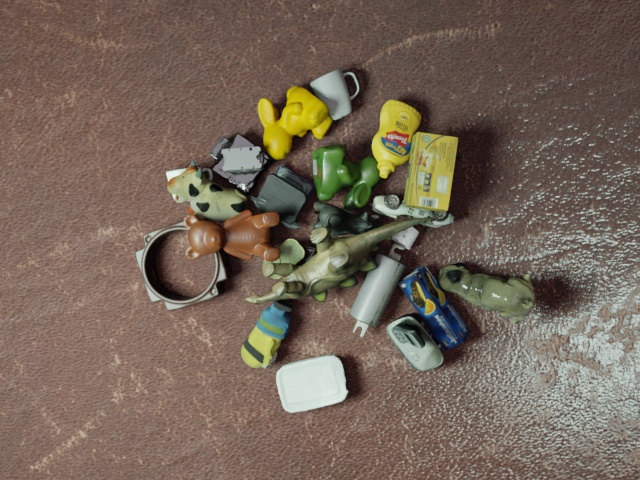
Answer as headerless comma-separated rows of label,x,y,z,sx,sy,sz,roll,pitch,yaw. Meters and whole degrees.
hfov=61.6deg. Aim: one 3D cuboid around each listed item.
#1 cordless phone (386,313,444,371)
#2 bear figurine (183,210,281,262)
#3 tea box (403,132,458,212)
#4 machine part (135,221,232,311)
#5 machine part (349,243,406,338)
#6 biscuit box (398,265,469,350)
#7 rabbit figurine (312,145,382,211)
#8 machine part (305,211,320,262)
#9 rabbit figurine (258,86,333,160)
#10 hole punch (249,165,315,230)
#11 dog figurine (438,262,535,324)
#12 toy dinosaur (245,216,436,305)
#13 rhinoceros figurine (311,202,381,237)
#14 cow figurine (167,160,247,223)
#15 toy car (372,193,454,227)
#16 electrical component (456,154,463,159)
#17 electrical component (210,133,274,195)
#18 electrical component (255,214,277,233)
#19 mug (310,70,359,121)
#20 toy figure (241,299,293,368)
cordless phone,0.236,0.245,1.253,0.089,0.184,0.146,-37,90,-4
bear figurine,-0.203,-0.009,1.219,0.196,0.132,0.120,-1,95,-31
tea box,0.252,-0.154,1.231,0.098,0.068,0.169,10,90,0
machine part,-0.329,0.058,1.304,0.201,0.087,0.201,-18,91,2
machine part,0.139,0.120,1.305,0.079,0.079,0.243,24,92,0
biscuit box,0.278,0.164,1.301,0.063,0.059,0.202,-36,90,40
rabbit figurine,0.079,-0.153,1.285,0.170,0.121,0.159,-4,89,-15
machine part,-0.003,-0.004,1.311,0.039,0.084,0.139,6,78,28
rabbit figurine,-0.077,-0.277,1.280,0.162,0.122,0.173,38,92,4
hole punch,-0.085,-0.109,1.308,0.142,0.092,0.115,31,123,-3
dog figurine,0.385,0.116,1.260,0.191,0.172,0.121,15,80,-7
toy dinosaur,0.039,0.046,1.218,0.472,0.198,0.105,-26,66,13
rhinoceros figurine,0.067,-0.045,1.272,0.112,0.190,0.073,-3,77,45
cow figurine,-0.260,-0.103,1.250,0.195,0.086,0.127,15,109,-34
toy car,0.226,-0.068,1.303,0.202,0.073,0.056,15,88,0
electrical component,0.282,-0.186,1.302,0.119,0.075,0.047,3,91,-3
electrical component,-0.198,-0.191,1.313,0.134,0.058,0.115,34,89,-1
electrical component,-0.153,-0.027,1.320,0.094,0.021,0.063,-32,107,27
mug,0.044,-0.351,1.304,0.109,0.081,0.107,-24,101,-9
toy figure,-0.127,0.226,1.308,0.089,0.082,0.180,25,99,19
